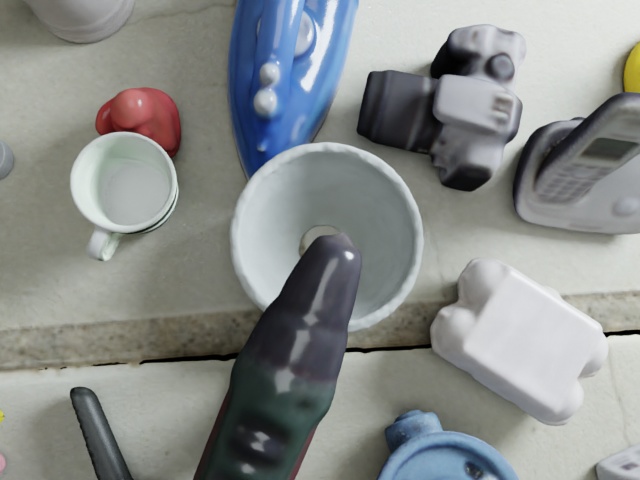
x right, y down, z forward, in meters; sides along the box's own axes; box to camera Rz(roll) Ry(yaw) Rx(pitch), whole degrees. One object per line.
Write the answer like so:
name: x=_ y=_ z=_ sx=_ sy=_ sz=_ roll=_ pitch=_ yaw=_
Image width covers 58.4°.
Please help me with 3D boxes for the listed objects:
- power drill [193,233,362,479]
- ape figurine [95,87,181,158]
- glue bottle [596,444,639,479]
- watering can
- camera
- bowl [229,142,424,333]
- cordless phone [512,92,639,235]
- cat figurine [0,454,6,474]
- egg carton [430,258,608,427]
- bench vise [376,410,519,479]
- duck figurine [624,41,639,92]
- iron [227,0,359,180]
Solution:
power drill: x=-0.032 y=0.113 z=0.432 sx=0.075 sy=0.208 sz=0.230 roll=21 pitch=82 yaw=1
ape figurine: x=-0.163 y=-0.109 z=0.516 sx=0.078 sy=0.092 sz=0.076 roll=38 pitch=82 yaw=3
glue bottle: x=0.296 y=0.201 z=0.453 sx=0.078 sy=0.173 sz=0.037 roll=-18 pitch=83 yaw=-5
watering can: x=-0.239 y=-0.253 z=0.482 sx=0.173 sy=0.194 sz=0.101 roll=-41 pitch=85 yaw=-7
camera: x=0.109 y=-0.132 z=0.528 sx=0.137 sy=0.101 sz=0.143 roll=12 pitch=82 yaw=-1
bowl: x=0.005 y=0.002 z=0.517 sx=0.167 sy=0.074 sz=0.167 roll=0 pitch=82 yaw=-2
cordless phone: x=0.258 y=-0.065 z=0.482 sx=0.147 sy=0.185 sz=0.094 roll=4 pitch=82 yaw=-2
cat figurine: x=-0.331 y=0.225 z=0.449 sx=0.128 sy=0.117 sz=0.067 roll=-19 pitch=83 yaw=-5
egg carton: x=0.178 y=0.089 z=0.515 sx=0.150 sy=0.069 sz=0.107 roll=32 pitch=82 yaw=2
bench vise: x=0.121 y=0.237 z=0.416 sx=0.121 sy=0.219 sz=0.207 roll=-34 pitch=85 yaw=-6
duck figurine: x=0.352 y=-0.177 z=0.552 sx=0.077 sy=0.086 sz=0.105 roll=27 pitch=82 yaw=2
iron: x=-0.031 y=-0.176 z=0.507 sx=0.118 sy=0.141 sz=0.258 roll=10 pitch=82 yaw=-1
